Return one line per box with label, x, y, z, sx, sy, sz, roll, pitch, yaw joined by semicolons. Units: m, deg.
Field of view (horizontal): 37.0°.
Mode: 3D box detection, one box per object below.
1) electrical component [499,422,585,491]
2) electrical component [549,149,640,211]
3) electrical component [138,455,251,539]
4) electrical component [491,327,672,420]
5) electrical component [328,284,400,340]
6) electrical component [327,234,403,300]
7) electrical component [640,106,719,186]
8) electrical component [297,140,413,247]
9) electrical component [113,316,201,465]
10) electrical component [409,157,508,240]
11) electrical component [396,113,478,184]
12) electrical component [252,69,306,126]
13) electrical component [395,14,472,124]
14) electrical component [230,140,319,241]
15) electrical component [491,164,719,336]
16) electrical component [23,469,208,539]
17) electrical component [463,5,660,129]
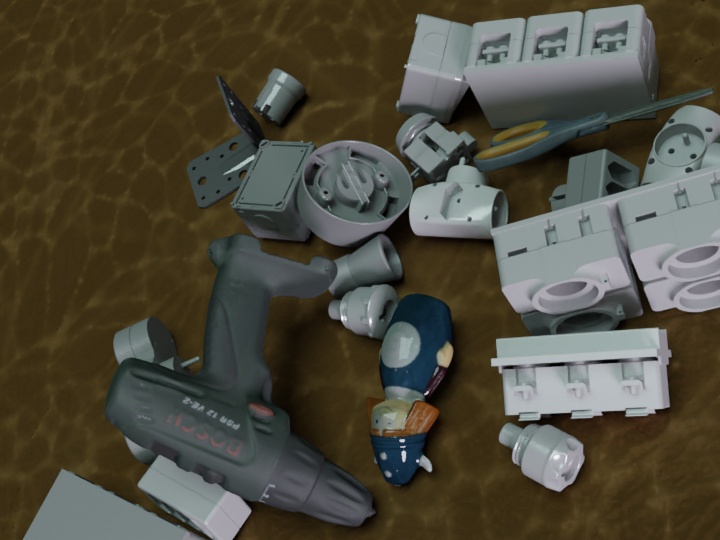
electrical component;0.136;0.137;0.818;0.062;0.043;0.043;25;76;35
electrical component;0.186;-0.056;0.896;0.077;0.047;0.065;-11;64;50
electrical component;-0.131;0.179;0.921;0.083;0.047;0.075;20;63;33
electrical component;0.171;0.080;0.819;0.121;0.079;0.063;-6;83;23
electrical component;0.002;0.036;0.939;0.062;0.048;0.048;1;64;37
electrical component;0.000;0.000;0.961;0.065;0.044;0.044;-24;55;18
electrical component;0.280;-0.086;0.872;0.079;0.044;0.077;20;73;33
electrical component;-0.007;-0.071;0.970;0.099;0.064;0.099;7;63;-14
electrical component;-0.176;0.102;0.981;0.074;0.052;0.138;-24;55;12
electrical component;0.092;-0.066;0.951;0.077;0.043;0.079;4;65;27
electrical component;0.066;-0.112;0.989;0.066;0.048;0.055;-43;61;-1
electrical component;-0.084;-0.176;1.101;0.040;0.040;0.046;30;84;35
electrical component;0.072;-0.182;1.004;0.061;0.096;0.061;14;67;1
electrical component;-0.069;-0.079;1.029;0.062;0.061;0.096;6;60;31
electrical component;0.208;-0.006;0.824;0.186;0.105;0.060;-16;58;17
electrical component;-0.206;0.242;0.912;0.150;0.061;0.089;16;71;32
electrical component;0.179;-0.178;0.943;0.150;0.089;0.061;-1;63;25
